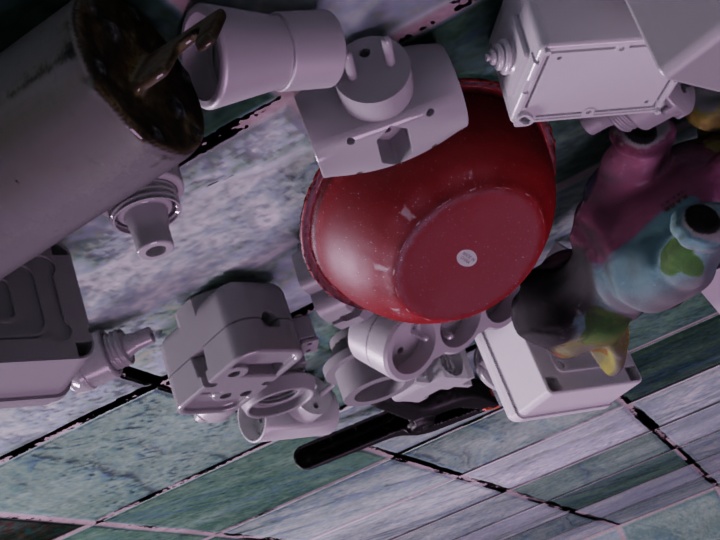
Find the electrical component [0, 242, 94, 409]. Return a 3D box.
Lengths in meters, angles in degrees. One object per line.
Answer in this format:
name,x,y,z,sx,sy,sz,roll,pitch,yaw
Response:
electrical component,-0.206,0.030,0.558,0.113,0.078,0.057,0,147,-39

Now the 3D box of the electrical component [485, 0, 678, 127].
electrical component,0.105,-0.113,0.520,0.096,0.061,0.061,-6,154,-11

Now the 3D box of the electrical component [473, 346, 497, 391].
electrical component,0.135,0.073,0.936,0.078,0.058,0.057,33,148,-7

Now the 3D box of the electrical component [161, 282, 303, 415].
electrical component,-0.088,0.049,0.716,0.054,0.059,0.095,3,147,-43

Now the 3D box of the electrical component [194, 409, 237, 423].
electrical component,-0.115,0.104,0.846,0.035,0.035,0.061,-5,155,-32

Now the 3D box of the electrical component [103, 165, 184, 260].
electrical component,-0.105,-0.035,0.514,0.048,0.062,0.048,-17,157,-7

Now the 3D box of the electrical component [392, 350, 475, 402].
electrical component,0.057,0.085,0.933,0.064,0.042,0.081,-32,154,33

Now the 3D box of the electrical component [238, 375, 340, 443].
electrical component,-0.051,0.113,0.905,0.077,0.043,0.079,1,149,-39

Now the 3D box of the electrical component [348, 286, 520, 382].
electrical component,0.046,0.023,0.762,0.138,0.074,0.052,-26,124,-32

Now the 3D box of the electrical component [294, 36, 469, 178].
electrical component,0.008,-0.086,0.517,0.077,0.043,0.079,-20,156,0

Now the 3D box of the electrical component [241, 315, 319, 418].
electrical component,-0.066,0.072,0.785,0.078,0.057,0.058,-14,156,-13

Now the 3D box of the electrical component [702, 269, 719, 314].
electrical component,0.311,-0.021,0.874,0.089,0.061,0.150,-28,155,19

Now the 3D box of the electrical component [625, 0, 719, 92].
electrical component,0.157,-0.131,0.454,0.109,0.108,0.056,2,151,-41

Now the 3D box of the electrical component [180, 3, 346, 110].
electrical component,-0.039,-0.094,0.466,0.065,0.044,0.044,-11,156,-31

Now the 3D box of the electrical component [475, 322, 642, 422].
electrical component,0.155,0.060,0.869,0.109,0.108,0.056,-2,150,-35

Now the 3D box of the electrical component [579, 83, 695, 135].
electrical component,0.153,-0.098,0.606,0.062,0.048,0.048,-29,156,36

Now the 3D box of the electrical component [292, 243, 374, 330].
electrical component,0.000,0.000,0.681,0.057,0.058,0.078,-23,157,14

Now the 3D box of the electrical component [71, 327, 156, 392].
electrical component,-0.163,0.054,0.699,0.061,0.035,0.035,-24,157,3
